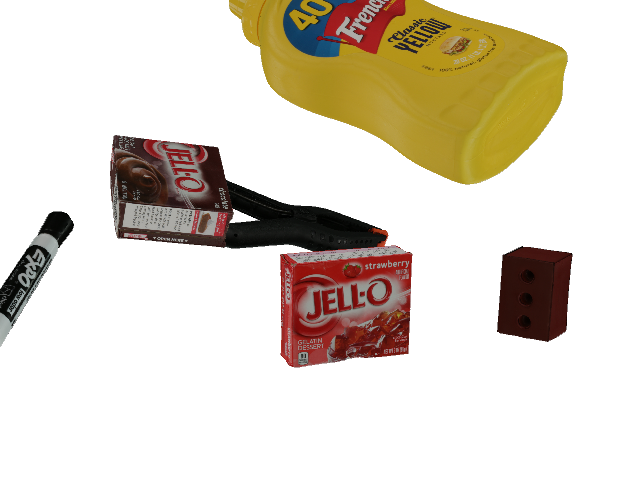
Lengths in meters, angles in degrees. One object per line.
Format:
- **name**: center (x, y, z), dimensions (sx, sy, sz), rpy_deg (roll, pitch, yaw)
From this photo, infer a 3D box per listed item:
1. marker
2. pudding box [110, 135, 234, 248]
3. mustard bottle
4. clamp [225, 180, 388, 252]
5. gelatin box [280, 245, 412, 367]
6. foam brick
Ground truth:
- **marker**: center (-0.183, 0.021, 0.667), dimensions (0.020, 0.020, 0.121), rpy_deg (0, 38, 14)
- **pudding box**: center (-0.123, -0.041, 0.863), dimensions (0.090, 0.039, 0.113), rpy_deg (4, 34, -16)
- **mustard bottle**: center (0.026, -0.099, 0.568), dimensions (0.192, 0.058, 0.096), rpy_deg (28, 52, 29)
- **clamp**: center (-0.025, -0.012, 1.139), dimensions (0.209, 0.036, 0.164), rpy_deg (14, 20, -13)
- **gelatin box**: center (0.017, 0.044, 0.729), dimensions (0.089, 0.073, 0.030), rpy_deg (-4, 14, -20)
- **foam brick**: center (0.201, 0.049, 0.999), dimensions (0.053, 0.078, 0.051), rpy_deg (9, 15, 30)
